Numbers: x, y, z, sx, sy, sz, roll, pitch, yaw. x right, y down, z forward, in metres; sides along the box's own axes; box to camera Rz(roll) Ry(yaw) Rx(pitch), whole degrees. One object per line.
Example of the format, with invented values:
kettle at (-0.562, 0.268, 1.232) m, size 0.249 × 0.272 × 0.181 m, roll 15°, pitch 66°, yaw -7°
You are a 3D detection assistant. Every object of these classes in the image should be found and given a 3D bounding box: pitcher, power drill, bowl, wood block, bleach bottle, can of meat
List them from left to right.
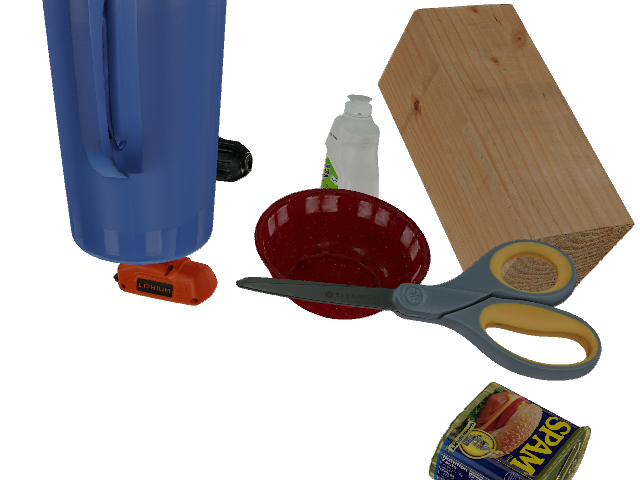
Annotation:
pitcher at (-0.133, -0.105, 0.762) m, size 0.149 × 0.243 × 0.145 m, roll -17°, pitch 32°, yaw -35°
power drill at (-0.150, -0.029, 1.086) m, size 0.185 × 0.188 × 0.057 m, roll 11°, pitch 30°, yaw 22°
bowl at (0.017, 0.022, 0.981) m, size 0.162 × 0.055 × 0.162 m, roll 6°, pitch 39°, yaw -5°
bleach bottle at (0.033, -0.042, 1.241) m, size 0.068 × 0.251 × 0.103 m, roll -2°, pitch 22°, yaw -23°
wood block at (0.129, -0.067, 0.788) m, size 0.090 × 0.206 × 0.091 m, roll -8°, pitch -29°, yaw -25°
can of meat at (0.144, 0.163, 0.813) m, size 0.084 × 0.057 × 0.101 m, roll 27°, pitch 40°, yaw 28°

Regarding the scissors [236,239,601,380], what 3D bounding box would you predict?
scissors at (0.062, 0.021, 0.600) m, size 0.202 × 0.096 × 0.016 m, roll 19°, pitch -37°, yaw 3°
